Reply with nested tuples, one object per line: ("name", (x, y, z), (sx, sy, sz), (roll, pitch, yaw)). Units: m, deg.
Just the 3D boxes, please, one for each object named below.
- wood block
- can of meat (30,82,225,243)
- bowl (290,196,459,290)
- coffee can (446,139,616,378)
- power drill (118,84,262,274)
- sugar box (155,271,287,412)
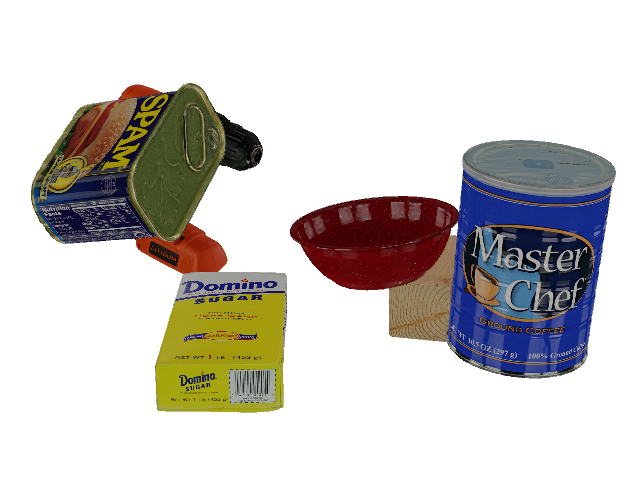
("wood block", (0.168, 0.067, 1.630), (0.091, 0.090, 0.206), (4, 22, 14))
("can of meat", (-0.118, -0.045, 0.654), (0.084, 0.102, 0.057), (-4, -46, 29))
("bowl", (0.054, 0.006, 1.016), (0.162, 0.055, 0.162), (-7, 18, 2))
("coffee can", (0.145, 0.011, 0.751), (0.103, 0.140, 0.103), (2, 22, -1))
("power drill", (-0.135, -0.056, 1.111), (0.185, 0.188, 0.057), (26, 37, 32))
("sugar box", (-0.074, 0.075, 0.846), (0.093, 0.048, 0.176), (0, 23, -1))
